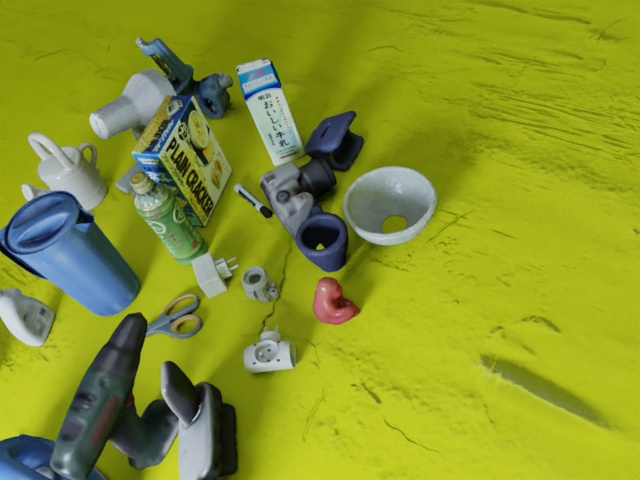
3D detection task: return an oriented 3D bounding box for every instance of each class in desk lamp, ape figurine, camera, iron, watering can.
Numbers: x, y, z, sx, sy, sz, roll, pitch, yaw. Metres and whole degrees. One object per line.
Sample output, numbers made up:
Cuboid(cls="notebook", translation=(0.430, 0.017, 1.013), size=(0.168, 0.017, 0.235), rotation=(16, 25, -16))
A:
Cuboid(cls="desk lamp", translation=(-0.380, -0.228, 1.222), size=(0.117, 0.214, 0.203), rotation=(24, 64, 30))
Cuboid(cls="ape figurine", translation=(0.020, 0.094, 0.945), size=(0.076, 0.092, 0.077), rotation=(-15, 52, 5))
Cuboid(cls="camera", translation=(-0.034, -0.098, 1.098), size=(0.137, 0.101, 0.142), rotation=(-30, 52, -7))
Cuboid(cls="iron", translation=(-0.403, 0.361, 0.837), size=(0.257, 0.142, 0.119), rotation=(13, 59, 24))
Cuboid(cls="watering can", translation=(-0.554, -0.148, 1.225), size=(0.100, 0.194, 0.173), rotation=(2, 55, 18))

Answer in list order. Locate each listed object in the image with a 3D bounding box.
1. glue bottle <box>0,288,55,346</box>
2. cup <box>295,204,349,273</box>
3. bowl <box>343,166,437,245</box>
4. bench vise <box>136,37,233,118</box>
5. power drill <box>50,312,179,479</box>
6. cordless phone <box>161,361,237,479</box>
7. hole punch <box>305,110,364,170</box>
Cuboid(cls="glue bottle", translation=(-0.553, 0.123, 1.037), size=(0.037, 0.173, 0.078), rotation=(-4, 54, 14))
Cuboid(cls="cup", translation=(0.009, 0.004, 1.013), size=(0.091, 0.095, 0.117), rotation=(-15, 52, 5))
Cuboid(cls="bowl", translation=(0.128, -0.050, 1.032), size=(0.167, 0.075, 0.167), rotation=(-8, 53, 11))
Cuboid(cls="bench vise", translation=(-0.310, -0.382, 1.313), size=(0.207, 0.220, 0.121), rotation=(-16, 52, 5))
Cuboid(cls="power drill", translation=(-0.285, 0.247, 0.845), size=(0.075, 0.209, 0.230), rotation=(11, 58, 24))
Cuboid(cls="cordless phone", translation=(-0.191, 0.265, 0.820), size=(0.094, 0.185, 0.147), rotation=(-18, 51, 3))
Cuboid(cls="hole punch", translation=(0.023, -0.207, 1.169), size=(0.100, 0.091, 0.109), rotation=(13, 59, 24))
